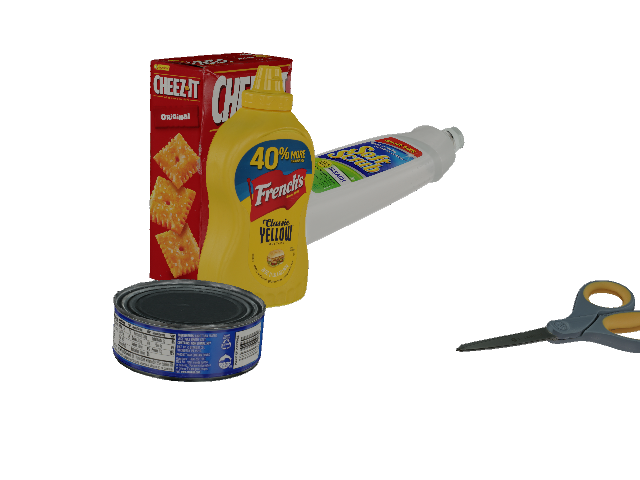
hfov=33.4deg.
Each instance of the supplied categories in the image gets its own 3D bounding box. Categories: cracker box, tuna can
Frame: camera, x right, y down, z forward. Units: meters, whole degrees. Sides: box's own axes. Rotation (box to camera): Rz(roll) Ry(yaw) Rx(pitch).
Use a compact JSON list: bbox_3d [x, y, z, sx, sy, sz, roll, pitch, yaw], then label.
[{"bbox_3d":[-0.097,-0.075,1.068,0.072,0.214,0.163,11,17,27],"label":"cracker box"},{"bbox_3d":[-0.075,0.050,0.606,0.086,0.034,0.086,5,14,-1],"label":"tuna can"}]

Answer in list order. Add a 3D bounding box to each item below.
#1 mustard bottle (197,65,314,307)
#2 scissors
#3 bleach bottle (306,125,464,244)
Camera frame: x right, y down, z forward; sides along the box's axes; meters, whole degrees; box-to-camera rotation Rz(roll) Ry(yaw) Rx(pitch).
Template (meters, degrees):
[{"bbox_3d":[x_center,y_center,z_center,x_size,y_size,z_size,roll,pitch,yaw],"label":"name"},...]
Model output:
[{"bbox_3d":[-0.048,-0.043,0.857,0.096,0.192,0.058,-5,14,-40],"label":"mustard bottle"},{"bbox_3d":[0.195,0.063,0.874,0.201,0.016,0.096,2,32,-13],"label":"scissors"},{"bbox_3d":[0.057,-0.080,1.234,0.250,0.068,0.103,-25,44,-26],"label":"bleach bottle"}]
